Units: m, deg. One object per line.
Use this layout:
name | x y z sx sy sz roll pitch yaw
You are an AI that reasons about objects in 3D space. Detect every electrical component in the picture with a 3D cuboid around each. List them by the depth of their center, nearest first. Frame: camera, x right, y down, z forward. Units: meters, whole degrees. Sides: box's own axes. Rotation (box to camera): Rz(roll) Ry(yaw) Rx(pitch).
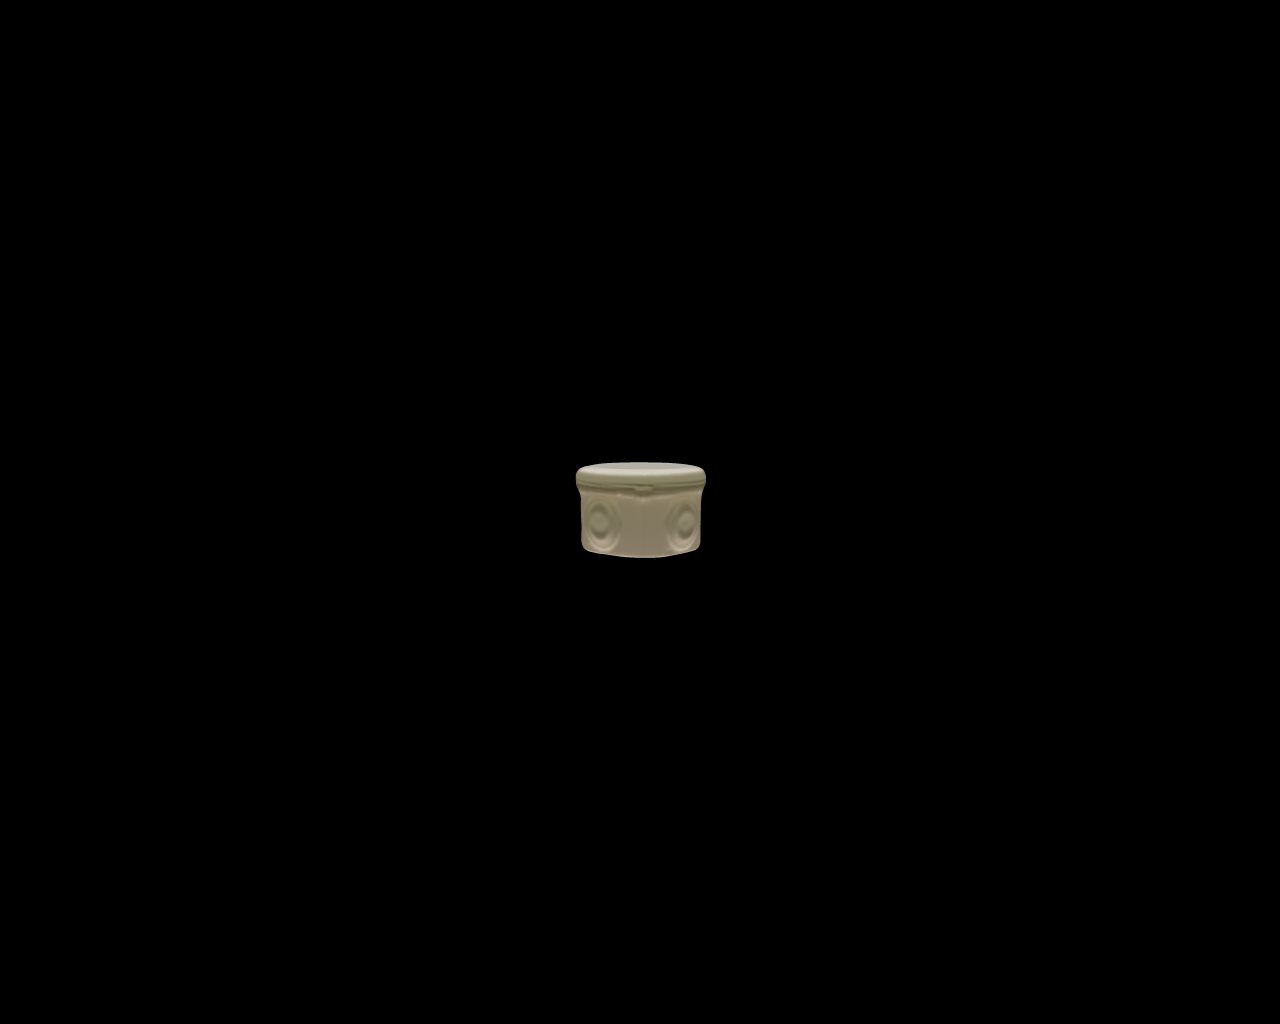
electrical component | 0.001 -0.003 0.650 0.080 0.051 0.080 0 7 0
